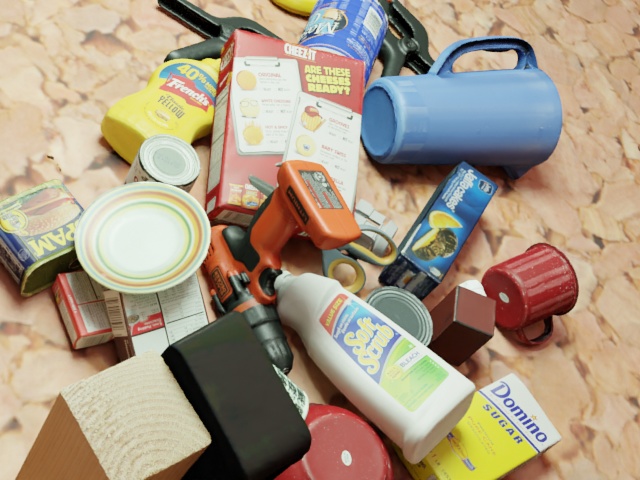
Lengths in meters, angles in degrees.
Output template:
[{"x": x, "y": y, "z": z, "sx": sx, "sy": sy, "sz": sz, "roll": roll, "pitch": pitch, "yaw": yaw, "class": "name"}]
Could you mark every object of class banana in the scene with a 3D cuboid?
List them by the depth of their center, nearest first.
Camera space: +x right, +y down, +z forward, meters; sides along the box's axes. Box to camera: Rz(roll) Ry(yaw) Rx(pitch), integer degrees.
[{"x": 0.012, "y": -0.336, "z": 1.468, "sx": 0.197, "sy": 0.037, "sz": 0.070, "roll": -6, "pitch": 61, "yaw": -31, "class": "banana"}]

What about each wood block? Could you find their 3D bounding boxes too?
[{"x": -0.177, "y": 0.187, "z": 0.875, "sx": 0.090, "sy": 0.206, "sz": 0.091, "roll": -22, "pitch": 70, "yaw": -37, "class": "wood block"}]

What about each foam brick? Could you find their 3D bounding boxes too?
[{"x": 0.156, "y": 0.098, "z": 1.202, "sx": 0.051, "sy": 0.078, "sz": 0.053, "roll": 22, "pitch": 51, "yaw": -14, "class": "foam brick"}]

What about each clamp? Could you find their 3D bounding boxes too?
[{"x": -0.127, "y": -0.260, "z": 1.340, "sx": 0.171, "sy": 0.039, "sz": 0.120, "roll": 0, "pitch": 63, "yaw": -32, "class": "clamp"}, {"x": 0.110, "y": -0.252, "z": 1.459, "sx": 0.164, "sy": 0.036, "sz": 0.210, "roll": -10, "pitch": 66, "yaw": -34, "class": "clamp"}]

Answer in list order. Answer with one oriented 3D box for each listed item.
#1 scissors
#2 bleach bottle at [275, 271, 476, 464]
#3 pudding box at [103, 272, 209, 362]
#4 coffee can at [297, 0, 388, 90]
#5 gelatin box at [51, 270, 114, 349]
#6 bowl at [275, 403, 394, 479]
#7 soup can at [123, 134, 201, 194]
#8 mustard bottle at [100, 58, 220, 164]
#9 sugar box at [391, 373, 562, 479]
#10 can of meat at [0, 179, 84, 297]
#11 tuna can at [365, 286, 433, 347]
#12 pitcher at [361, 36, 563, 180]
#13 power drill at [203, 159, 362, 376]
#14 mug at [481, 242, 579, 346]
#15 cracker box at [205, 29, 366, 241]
[{"x": -0.008, "y": 0.001, "z": 1.169, "sx": 0.201, "sy": 0.096, "sz": 0.016, "roll": 19, "pitch": 19, "yaw": -24, "class": "scissors"}, {"x": 0.035, "y": 0.115, "z": 1.111, "sx": 0.251, "sy": 0.068, "sz": 0.102, "roll": 37, "pitch": 55, "yaw": 24, "class": "bleach bottle"}, {"x": -0.153, "y": 0.091, "z": 1.043, "sx": 0.089, "sy": 0.039, "sz": 0.113, "roll": -16, "pitch": 96, "yaw": -36, "class": "pudding box"}, {"x": 0.022, "y": -0.241, "z": 1.361, "sx": 0.102, "sy": 0.103, "sz": 0.140, "roll": 27, "pitch": 48, "yaw": -8, "class": "coffee can"}, {"x": -0.213, "y": 0.065, "z": 1.064, "sx": 0.089, "sy": 0.030, "sz": 0.073, "roll": -9, "pitch": 62, "yaw": -36, "class": "gelatin box"}, {"x": 0.013, "y": 0.224, "z": 1.051, "sx": 0.162, "sy": 0.055, "sz": 0.162, "roll": 14, "pitch": 52, "yaw": -19, "class": "bowl"}, {"x": -0.172, "y": -0.055, "z": 1.124, "sx": 0.068, "sy": 0.102, "sz": 0.068, "roll": 14, "pitch": 52, "yaw": -19, "class": "soup can"}, {"x": -0.161, "y": -0.156, "z": 1.233, "sx": 0.096, "sy": 0.058, "sz": 0.191, "roll": 39, "pitch": 48, "yaw": -1, "class": "mustard bottle"}, {"x": 0.171, "y": 0.215, "z": 1.146, "sx": 0.175, "sy": 0.048, "sz": 0.093, "roll": -21, "pitch": 67, "yaw": -35, "class": "sugar box"}, {"x": -0.276, "y": -0.004, "z": 1.064, "sx": 0.101, "sy": 0.058, "sz": 0.084, "roll": -29, "pitch": 71, "yaw": -39, "class": "can of meat"}, {"x": 0.081, "y": 0.097, "z": 1.192, "sx": 0.086, "sy": 0.034, "sz": 0.086, "roll": 14, "pitch": 52, "yaw": -18, "class": "tuna can"}, {"x": 0.178, "y": -0.166, "z": 1.367, "sx": 0.242, "sy": 0.145, "sz": 0.149, "roll": -4, "pitch": 62, "yaw": -27, "class": "pitcher"}, {"x": -0.041, "y": 0.025, "z": 1.080, "sx": 0.057, "sy": 0.188, "sz": 0.184, "roll": -2, "pitch": 54, "yaw": -47, "class": "power drill"}, {"x": 0.249, "y": 0.070, "z": 1.274, "sx": 0.081, "sy": 0.093, "sz": 0.117, "roll": -19, "pitch": 104, "yaw": -31, "class": "mug"}, {"x": -0.040, "y": -0.114, "z": 1.218, "sx": 0.164, "sy": 0.072, "sz": 0.213, "roll": 11, "pitch": 72, "yaw": -21, "class": "cracker box"}]
